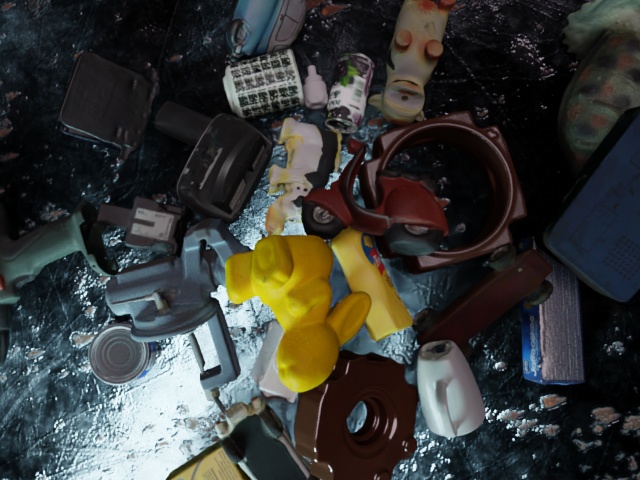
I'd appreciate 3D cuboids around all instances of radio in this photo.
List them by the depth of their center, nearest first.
[{"bbox_3d":[0.387,-0.050,0.673,0.131,0.073,0.229,35,96,4],"label":"radio"}]

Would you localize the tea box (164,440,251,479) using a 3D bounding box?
[{"bbox_3d":[-0.120,0.358,0.701,0.098,0.068,0.169,-30,83,-5],"label":"tea box"}]

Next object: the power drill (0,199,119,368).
[{"bbox_3d":[-0.390,0.045,0.736,0.207,0.086,0.232,-19,81,5],"label":"power drill"}]

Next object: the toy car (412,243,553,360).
[{"bbox_3d":[0.215,0.086,0.718,0.089,0.053,0.202,42,109,-7],"label":"toy car"}]

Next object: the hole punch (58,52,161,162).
[{"bbox_3d":[-0.302,-0.188,0.765,0.115,0.092,0.142,21,79,-28],"label":"hole punch"}]

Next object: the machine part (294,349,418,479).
[{"bbox_3d":[0.051,0.227,0.689,0.179,0.056,0.179,2,87,-32],"label":"machine part"}]

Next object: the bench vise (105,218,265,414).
[{"bbox_3d":[-0.152,0.099,0.713,0.224,0.129,0.240,-17,104,-12],"label":"bench vise"}]

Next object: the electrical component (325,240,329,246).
[{"bbox_3d":[-0.002,-0.002,0.732,0.021,0.094,0.063,-3,87,-7],"label":"electrical component"}]

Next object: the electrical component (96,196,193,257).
[{"bbox_3d":[-0.246,-0.021,0.754,0.119,0.047,0.074,8,82,1],"label":"electrical component"}]

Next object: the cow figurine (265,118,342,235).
[{"bbox_3d":[-0.025,-0.082,0.758,0.098,0.068,0.167,11,85,-7],"label":"cow figurine"}]

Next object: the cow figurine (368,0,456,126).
[{"bbox_3d":[0.126,-0.248,0.762,0.085,0.127,0.195,15,69,0],"label":"cow figurine"}]

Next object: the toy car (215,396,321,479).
[{"bbox_3d":[-0.059,0.289,0.694,0.073,0.056,0.201,-33,105,-5],"label":"toy car"}]

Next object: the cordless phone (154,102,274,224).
[{"bbox_3d":[-0.173,-0.118,0.760,0.184,0.088,0.146,24,80,13],"label":"cordless phone"}]

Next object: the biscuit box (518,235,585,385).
[{"bbox_3d":[0.318,0.095,0.743,0.063,0.059,0.202,1,83,-2],"label":"biscuit box"}]

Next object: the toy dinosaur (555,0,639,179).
[{"bbox_3d":[0.405,-0.190,0.756,0.192,0.131,0.404,22,88,14],"label":"toy dinosaur"}]

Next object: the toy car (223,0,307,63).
[{"bbox_3d":[-0.072,-0.325,0.769,0.103,0.109,0.161,17,92,-17],"label":"toy car"}]

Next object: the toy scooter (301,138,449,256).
[{"bbox_3d":[0.072,-0.058,0.667,0.184,0.075,0.135,10,72,-1],"label":"toy scooter"}]

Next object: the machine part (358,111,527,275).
[{"bbox_3d":[0.166,-0.065,0.747,0.201,0.087,0.201,-15,85,-3],"label":"machine part"}]

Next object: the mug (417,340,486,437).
[{"bbox_3d":[0.160,0.191,0.692,0.081,0.109,0.107,-12,105,26],"label":"mug"}]

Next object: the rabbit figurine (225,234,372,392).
[{"bbox_3d":[-0.023,0.088,0.631,0.122,0.162,0.173,-28,67,38],"label":"rabbit figurine"}]
